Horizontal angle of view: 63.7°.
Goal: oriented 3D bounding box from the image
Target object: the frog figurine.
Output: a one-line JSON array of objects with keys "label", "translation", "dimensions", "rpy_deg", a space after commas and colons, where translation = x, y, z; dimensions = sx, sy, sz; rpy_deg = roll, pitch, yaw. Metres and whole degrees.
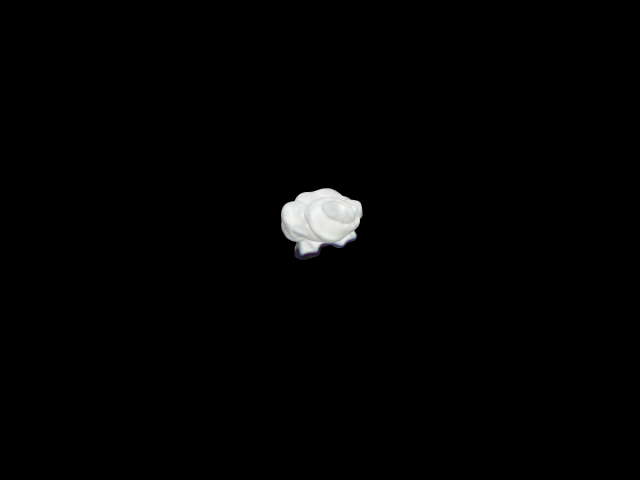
[{"label": "frog figurine", "translation": [0.003, -0.043, 0.850], "dimensions": [0.137, 0.125, 0.156], "rpy_deg": [0, -22, 0]}]
